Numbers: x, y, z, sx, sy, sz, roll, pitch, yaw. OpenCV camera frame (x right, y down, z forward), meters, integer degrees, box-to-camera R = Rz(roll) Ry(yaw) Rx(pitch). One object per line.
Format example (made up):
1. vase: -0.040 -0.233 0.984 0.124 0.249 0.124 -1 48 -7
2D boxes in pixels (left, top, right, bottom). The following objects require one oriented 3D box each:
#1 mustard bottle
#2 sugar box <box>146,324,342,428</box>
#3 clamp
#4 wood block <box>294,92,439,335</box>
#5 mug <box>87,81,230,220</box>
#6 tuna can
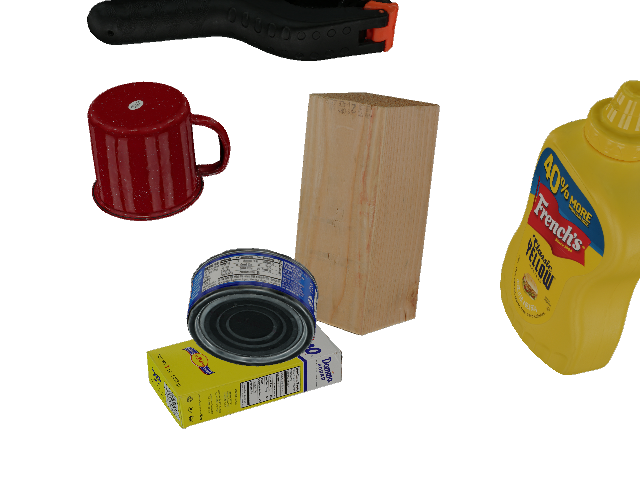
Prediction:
1. mustard bottle: 0.158 -0.013 0.626 0.058 0.096 0.192 -9 -42 -15
2. sugar box: -0.076 0.126 1.074 0.176 0.048 0.093 -16 32 -23
3. clamp: -0.045 -0.134 0.615 0.171 0.120 0.039 17 -40 15
4. wood block: 0.040 -0.029 0.993 0.090 0.206 0.090 16 17 36
5. mug: -0.132 -0.076 0.867 0.117 0.081 0.093 -1 38 -1
6. tuna can: -0.044 0.046 0.701 0.086 0.033 0.086 2 -42 1
